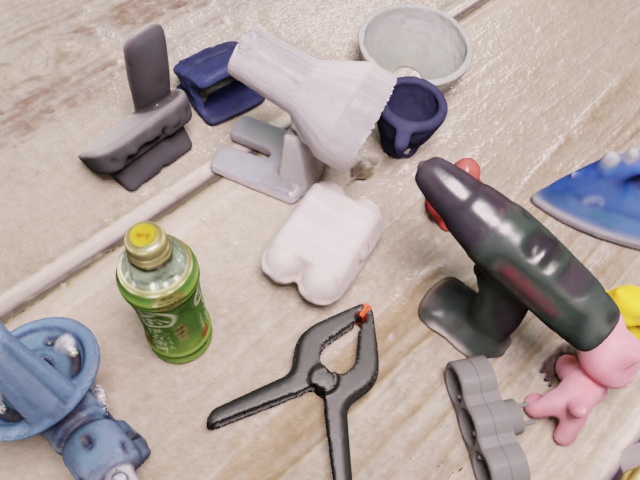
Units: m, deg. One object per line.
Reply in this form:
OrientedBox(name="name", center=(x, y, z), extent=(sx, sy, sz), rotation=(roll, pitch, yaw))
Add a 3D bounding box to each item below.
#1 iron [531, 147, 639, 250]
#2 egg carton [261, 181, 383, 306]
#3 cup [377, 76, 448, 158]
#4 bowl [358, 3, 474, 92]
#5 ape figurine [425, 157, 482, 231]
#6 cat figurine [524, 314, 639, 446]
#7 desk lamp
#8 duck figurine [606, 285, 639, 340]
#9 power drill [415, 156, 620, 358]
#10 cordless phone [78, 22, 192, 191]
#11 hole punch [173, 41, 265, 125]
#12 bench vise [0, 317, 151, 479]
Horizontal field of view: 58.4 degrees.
OrientedBox(name="iron", center=(0.415, -0.069, 0.714), extent=(0.258, 0.141, 0.118), rotation=(7, 60, -1))
OrientedBox(name="egg carton", center=(0.006, 0.002, 0.675), extent=(0.107, 0.069, 0.150), rotation=(27, 61, 10))
OrientedBox(name="cup", center=(0.111, -0.142, 0.753), extent=(0.091, 0.095, 0.118), rotation=(15, 60, 3))
OrientedBox(name="bowl", center=(0.133, -0.262, 0.836), extent=(0.167, 0.075, 0.167), rotation=(2, 60, -4))
OrientedBox(name="ape figurine", center=(0.173, -0.067, 0.718), extent=(0.078, 0.092, 0.076), rotation=(-8, 61, -10))
OrientedBox(name="cat figurine", center=(0.286, 0.141, 0.595), extent=(0.067, 0.118, 0.128), rotation=(39, 64, 16))
OrientedBox(name="desk lamp", center=(-0.028, -0.137, 0.668), extent=(0.203, 0.213, 0.118), rotation=(21, 61, 7))
OrientedBox(name="duck figurine", center=(0.334, 0.079, 0.653), extent=(0.104, 0.086, 0.077), rotation=(18, 60, 5))
OrientedBox(name="power drill", center=(0.173, 0.039, 0.590), extent=(0.229, 0.208, 0.076), rotation=(37, 64, 15))
OrientedBox(name="cordless phone", center=(-0.227, -0.162, 0.679), extent=(0.094, 0.185, 0.148), rotation=(34, 63, 14))
OrientedBox(name="hole punch", center=(-0.139, -0.229, 0.781), extent=(0.109, 0.091, 0.101), rotation=(-32, 68, -21))
OrientedBox(name="bench vise", center=(-0.224, 0.128, 0.494), extent=(0.207, 0.220, 0.121), rotation=(25, 61, 9))
